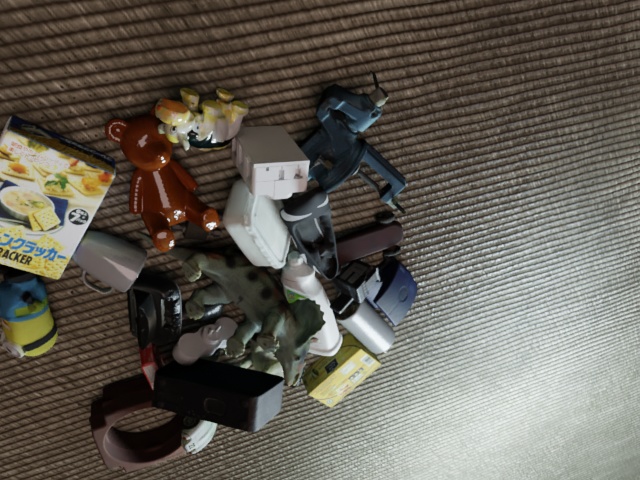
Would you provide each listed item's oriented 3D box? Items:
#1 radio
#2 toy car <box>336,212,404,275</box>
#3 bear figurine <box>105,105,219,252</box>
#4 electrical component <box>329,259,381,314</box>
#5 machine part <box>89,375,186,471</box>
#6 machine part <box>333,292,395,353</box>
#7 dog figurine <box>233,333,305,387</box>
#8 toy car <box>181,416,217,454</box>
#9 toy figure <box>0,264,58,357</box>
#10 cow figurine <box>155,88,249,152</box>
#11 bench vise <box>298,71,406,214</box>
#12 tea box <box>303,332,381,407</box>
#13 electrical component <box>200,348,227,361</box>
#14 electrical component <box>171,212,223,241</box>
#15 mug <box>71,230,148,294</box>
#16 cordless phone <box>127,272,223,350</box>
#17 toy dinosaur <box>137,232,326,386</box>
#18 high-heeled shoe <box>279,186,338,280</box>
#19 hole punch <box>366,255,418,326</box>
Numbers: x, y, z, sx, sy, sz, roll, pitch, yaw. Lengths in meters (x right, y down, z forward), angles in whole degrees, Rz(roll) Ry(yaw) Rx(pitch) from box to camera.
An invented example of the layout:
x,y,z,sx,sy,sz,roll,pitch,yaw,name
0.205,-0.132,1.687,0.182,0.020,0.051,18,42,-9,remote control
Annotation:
x,y,z,sx,sy,sz,roll,pitch,yaw,name
-0.196,0.290,1.028,0.230,0.131,0.073,7,96,16,radio
0.077,0.008,1.107,0.202,0.053,0.089,-19,112,-10,toy car
-0.248,-0.103,0.846,0.120,0.132,0.195,-26,136,-27,bear figurine
0.063,0.094,1.122,0.119,0.075,0.047,-40,135,-25,electrical component
-0.371,0.385,1.146,0.201,0.087,0.200,-14,127,-17,machine part
0.101,0.188,1.225,0.079,0.079,0.243,-39,127,5,machine part
-0.090,0.236,1.180,0.190,0.121,0.172,18,96,-60,dog figurine
-0.228,0.355,1.138,0.056,0.202,0.073,11,132,20,toy car
-0.499,0.122,0.915,0.089,0.082,0.180,0,119,-21,toy figure
-0.189,-0.175,0.816,0.167,0.068,0.098,-24,147,-55,cow figurine
0.071,-0.150,0.943,0.240,0.129,0.223,39,109,-20,bench vise
0.050,0.312,1.292,0.169,0.068,0.098,-41,128,7,tea box
-0.245,0.248,1.138,0.078,0.045,0.102,26,109,-5,electrical component
-0.220,-0.032,0.970,0.094,0.021,0.063,8,118,-27,electrical component
-0.370,0.038,0.922,0.107,0.081,0.109,35,114,-24,mug
-0.269,0.122,1.030,0.184,0.089,0.146,-11,126,-30,cordless phone
-0.140,0.095,1.005,0.131,0.192,0.405,-40,91,32,toy dinosaur
-0.002,-0.003,0.947,0.086,0.248,0.145,-29,85,-9,high-heeled shoe
0.161,0.113,1.196,0.116,0.092,0.142,-40,125,1,hole punch
